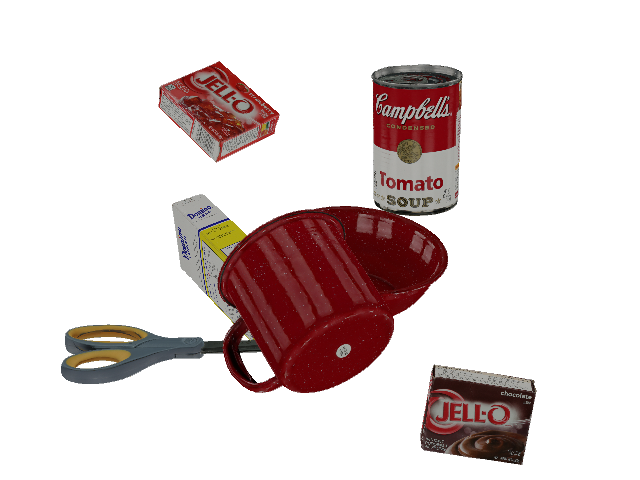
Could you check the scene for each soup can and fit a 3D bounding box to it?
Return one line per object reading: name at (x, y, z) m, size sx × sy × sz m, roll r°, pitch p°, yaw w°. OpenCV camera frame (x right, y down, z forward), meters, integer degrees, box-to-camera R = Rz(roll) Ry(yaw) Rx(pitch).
soup can at (0.073, -0.077, 0.815) m, size 0.068 × 0.102 × 0.068 m, roll -1°, pitch 21°, yaw 0°

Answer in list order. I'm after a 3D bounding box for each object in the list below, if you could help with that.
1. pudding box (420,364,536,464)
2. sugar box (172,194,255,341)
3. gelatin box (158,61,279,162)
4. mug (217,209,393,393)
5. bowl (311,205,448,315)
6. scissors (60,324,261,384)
pudding box at (0.170, 0.188, 1.157) m, size 0.113 × 0.090 × 0.039 m, roll 7°, pitch 21°, yaw 3°
sugar box at (-0.095, 0.031, 1.130) m, size 0.048 × 0.093 × 0.176 m, roll -21°, pitch 41°, yaw -23°
gelatin box at (-0.095, -0.121, 0.986) m, size 0.073 × 0.030 × 0.089 m, roll -30°, pitch 63°, yaw -35°
mug at (-0.015, 0.049, 0.675) m, size 0.117 × 0.081 × 0.093 m, roll -42°, pitch -34°, yaw 14°
bowl at (0.034, 0.028, 0.980) m, size 0.162 × 0.055 × 0.162 m, roll 4°, pitch 29°, yaw -2°
scissors at (-0.116, 0.093, 0.846) m, size 0.202 × 0.016 × 0.096 m, roll 4°, pitch 21°, yaw 14°
